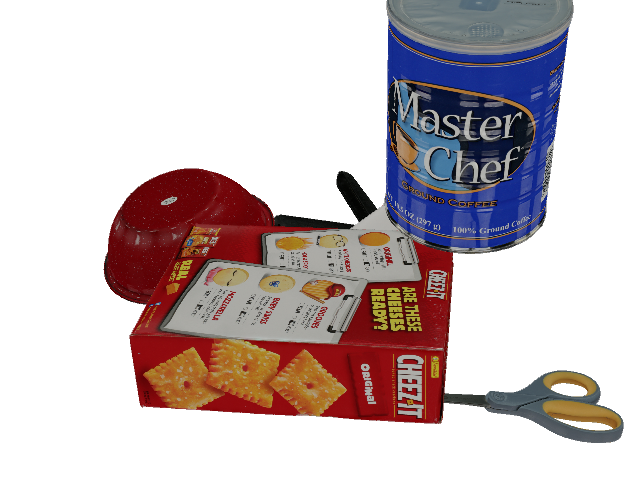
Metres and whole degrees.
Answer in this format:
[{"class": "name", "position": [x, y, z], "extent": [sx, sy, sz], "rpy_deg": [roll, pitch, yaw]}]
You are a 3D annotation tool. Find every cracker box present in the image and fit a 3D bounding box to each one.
[{"class": "cracker box", "position": [-0.012, 0.057, 0.785], "extent": [0.214, 0.072, 0.164], "rpy_deg": [2, 29, 9]}]

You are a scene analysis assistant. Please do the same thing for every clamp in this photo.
[{"class": "clamp", "position": [0.056, -0.004, 1.265], "extent": [0.210, 0.036, 0.164], "rpy_deg": [34, 40, 24]}]

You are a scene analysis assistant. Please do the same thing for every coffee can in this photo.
[{"class": "coffee can", "position": [0.090, -0.078, 0.632], "extent": [0.103, 0.140, 0.103], "rpy_deg": [-1, 38, 1]}]

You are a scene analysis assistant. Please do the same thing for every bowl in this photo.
[{"class": "bowl", "position": [-0.125, -0.016, 0.946], "extent": [0.162, 0.055, 0.162], "rpy_deg": [-12, 37, 9]}]

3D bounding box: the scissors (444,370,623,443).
[{"class": "scissors", "position": [0.163, 0.132, 0.934], "extent": [0.202, 0.016, 0.096], "rpy_deg": [13, 29, 9]}]

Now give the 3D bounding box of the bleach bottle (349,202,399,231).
[{"class": "bleach bottle", "position": [0.054, 0.015, 1.061], "extent": [0.068, 0.103, 0.250], "rpy_deg": [33, 27, 9]}]
